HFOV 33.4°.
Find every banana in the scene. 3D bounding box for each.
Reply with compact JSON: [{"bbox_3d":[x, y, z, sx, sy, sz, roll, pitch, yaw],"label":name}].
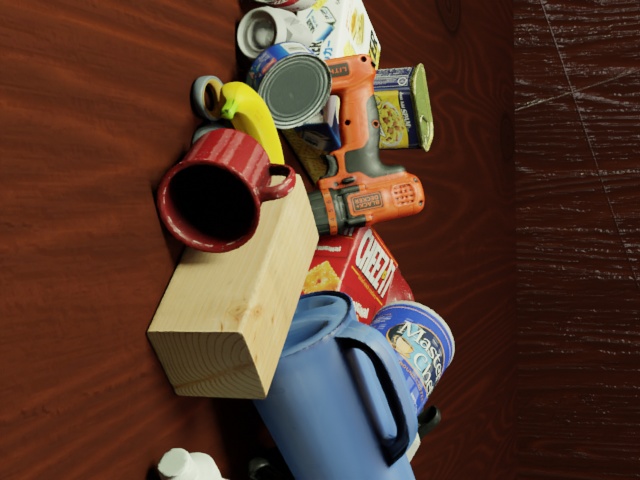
[{"bbox_3d":[-0.067,-0.098,1.049,0.197,0.037,0.069,63,37,-60],"label":"banana"}]

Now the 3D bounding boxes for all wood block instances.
[{"bbox_3d":[-0.074,0.039,0.992,0.206,0.091,0.090,-72,155,-44],"label":"wood block"}]

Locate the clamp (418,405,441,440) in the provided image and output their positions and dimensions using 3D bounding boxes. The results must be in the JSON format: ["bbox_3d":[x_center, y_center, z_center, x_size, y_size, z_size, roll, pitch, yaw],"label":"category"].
[{"bbox_3d":[0.051,0.284,1.365,0.036,0.164,0.210,-95,-164,-56],"label":"clamp"}]

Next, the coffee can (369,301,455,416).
[{"bbox_3d":[0.078,0.146,1.182,0.140,0.103,0.103,-48,135,-51],"label":"coffee can"}]

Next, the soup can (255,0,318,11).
[{"bbox_3d":[-0.040,-0.282,1.138,0.102,0.069,0.068,-19,107,-72],"label":"soup can"}]

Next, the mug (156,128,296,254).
[{"bbox_3d":[-0.078,-0.049,0.948,0.081,0.117,0.093,-70,149,-58],"label":"mug"}]

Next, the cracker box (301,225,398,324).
[{"bbox_3d":[0.017,0.091,1.242,0.164,0.072,0.213,51,54,-62],"label":"cracker box"}]

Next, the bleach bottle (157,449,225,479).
[{"bbox_3d":[-0.089,0.269,0.989,0.102,0.068,0.251,-75,154,-43],"label":"bleach bottle"}]

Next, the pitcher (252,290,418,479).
[{"bbox_3d":[0.020,0.181,1.061,0.149,0.145,0.243,-125,-169,-71],"label":"pitcher"}]

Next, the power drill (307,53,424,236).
[{"bbox_3d":[0.009,-0.099,1.163,0.057,0.184,0.187,165,-87,-83],"label":"power drill"}]

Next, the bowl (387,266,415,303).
[{"bbox_3d":[0.078,0.111,1.401,0.161,0.055,0.162,-34,138,-38],"label":"bowl"}]

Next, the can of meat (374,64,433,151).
[{"bbox_3d":[0.084,-0.155,1.269,0.057,0.084,0.102,-67,150,-50],"label":"can of meat"}]

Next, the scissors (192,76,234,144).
[{"bbox_3d":[-0.087,-0.134,1.074,0.201,0.016,0.096,-57,143,-60],"label":"scissors"}]

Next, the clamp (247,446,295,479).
[{"bbox_3d":[-0.040,0.255,1.122,0.171,0.039,0.120,-121,-174,-77],"label":"clamp"}]

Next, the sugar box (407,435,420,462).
[{"bbox_3d":[0.054,0.279,1.277,0.176,0.048,0.093,-61,-156,19],"label":"sugar box"}]

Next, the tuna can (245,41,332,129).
[{"bbox_3d":[-0.033,-0.158,1.087,0.034,0.086,0.086,50,-14,43],"label":"tuna can"}]
